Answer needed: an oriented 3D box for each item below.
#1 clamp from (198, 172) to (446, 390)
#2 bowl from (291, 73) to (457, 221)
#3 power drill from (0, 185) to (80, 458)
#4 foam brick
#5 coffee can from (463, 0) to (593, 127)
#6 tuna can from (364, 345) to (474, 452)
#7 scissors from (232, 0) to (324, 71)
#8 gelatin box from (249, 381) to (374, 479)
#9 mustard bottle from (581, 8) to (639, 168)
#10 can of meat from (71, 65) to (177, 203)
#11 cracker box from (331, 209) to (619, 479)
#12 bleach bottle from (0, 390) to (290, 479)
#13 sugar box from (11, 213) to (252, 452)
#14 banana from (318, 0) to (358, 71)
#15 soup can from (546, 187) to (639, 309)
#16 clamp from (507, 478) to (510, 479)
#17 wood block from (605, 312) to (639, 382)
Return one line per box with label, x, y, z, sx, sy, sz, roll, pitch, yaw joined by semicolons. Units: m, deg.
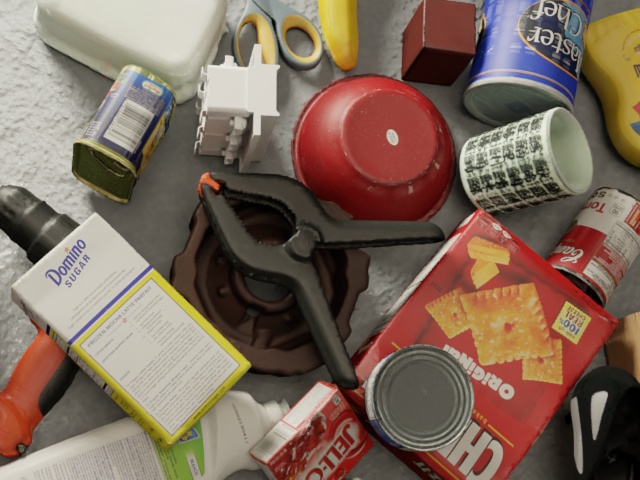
clamp;-0.006;0.001;0.897;0.210;0.036;0.164;39;70;1
bowl;0.057;-0.087;0.982;0.162;0.055;0.162;3;76;-12
power drill;-0.243;0.068;0.877;0.184;0.057;0.187;39;72;-1
foam brick;0.111;-0.186;1.006;0.051;0.078;0.053;6;75;-10
coffee can;0.200;-0.186;1.012;0.102;0.103;0.140;17;74;-8
tuna can;0.080;0.130;0.871;0.086;0.034;0.086;2;77;-11
scissors;-0.046;-0.240;1.017;0.096;0.016;0.202;2;76;-13
gelatin box;-0.005;0.173;0.885;0.089;0.030;0.073;-43;123;-20
mustard bottle;0.324;-0.129;1.049;0.096;0.058;0.191;-17;81;-17
can of meat;-0.166;-0.090;0.910;0.057;0.102;0.084;29;70;-5
cracker box;0.135;0.104;0.943;0.164;0.072;0.213;41;73;0
bleach bottle;-0.137;0.192;0.869;0.250;0.068;0.102;-17;83;-18
sugar box;-0.150;0.073;0.846;0.176;0.048;0.093;44;67;3
banana;0.035;-0.259;1.028;0.069;0.037;0.197;24;73;-3
soup can;0.259;0.009;0.995;0.068;0.069;0.102;38;71;-1
clamp;0.153;0.295;0.919;0.120;0.039;0.171;-7;75;-19
wood block;0.329;0.167;0.960;0.090;0.091;0.206;-4;78;-13
